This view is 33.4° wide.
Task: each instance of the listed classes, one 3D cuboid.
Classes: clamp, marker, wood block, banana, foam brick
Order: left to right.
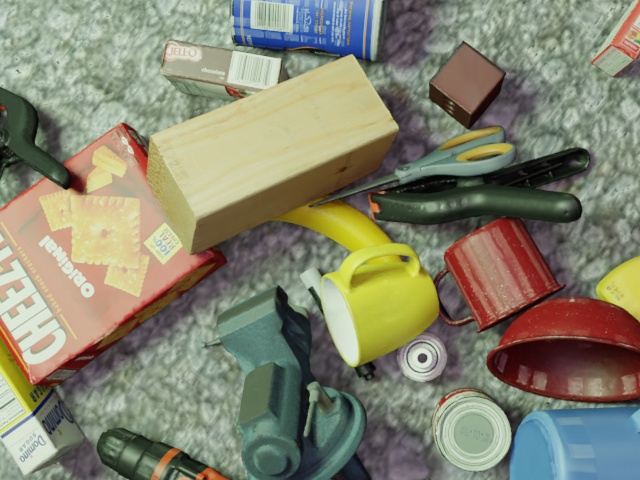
[{"bbox_3d":[-0.294,-0.088,1.023,0.120,0.039,0.171,-16,58,8],"label":"clamp"},{"bbox_3d":[-0.045,-0.077,0.972,0.205,0.091,0.090,-25,74,-20],"label":"wood block"},{"bbox_3d":[-0.008,-0.016,1.035,0.198,0.037,0.070,13,116,8],"label":"banana"},{"bbox_3d":[0.018,0.082,1.031,0.020,0.020,0.121,-31,84,2],"label":"marker"},{"bbox_3d":[0.138,-0.145,1.009,0.053,0.078,0.051,39,90,8],"label":"foam brick"},{"bbox_3d":[0.151,-0.046,0.994,0.210,0.164,0.036,-4,108,26],"label":"clamp"}]

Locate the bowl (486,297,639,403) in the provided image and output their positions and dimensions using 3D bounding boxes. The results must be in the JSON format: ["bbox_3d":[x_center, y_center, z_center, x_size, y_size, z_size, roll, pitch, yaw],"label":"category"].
[{"bbox_3d":[0.232,0.094,0.956,0.162,0.162,0.055,7,65,5],"label":"bowl"}]

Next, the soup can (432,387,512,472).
[{"bbox_3d":[0.137,0.172,0.974,0.068,0.102,0.068,0,86,5],"label":"soup can"}]

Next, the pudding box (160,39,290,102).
[{"bbox_3d":[-0.088,-0.157,1.022,0.113,0.090,0.039,13,88,5],"label":"pudding box"}]

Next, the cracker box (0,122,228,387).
[{"bbox_3d":[-0.223,0.015,1.026,0.213,0.072,0.164,-35,79,1],"label":"cracker box"}]

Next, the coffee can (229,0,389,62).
[{"bbox_3d":[-0.007,-0.228,1.014,0.140,0.103,0.103,7,86,5],"label":"coffee can"}]

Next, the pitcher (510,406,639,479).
[{"bbox_3d":[0.295,0.193,0.908,0.242,0.145,0.149,3,79,-12],"label":"pitcher"}]

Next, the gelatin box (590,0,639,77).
[{"bbox_3d":[0.293,-0.195,0.994,0.030,0.089,0.073,34,89,4],"label":"gelatin box"}]

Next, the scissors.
[{"bbox_3d":[0.096,-0.060,0.987,0.201,0.096,0.016,-25,114,-18],"label":"scissors"}]

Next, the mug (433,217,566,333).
[{"bbox_3d":[0.157,0.035,0.992,0.117,0.093,0.081,-31,79,16],"label":"mug"}]

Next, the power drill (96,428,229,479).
[{"bbox_3d":[-0.159,0.289,1.006,0.185,0.057,0.187,23,91,19],"label":"power drill"}]

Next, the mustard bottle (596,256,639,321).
[{"bbox_3d":[0.357,0.018,0.988,0.191,0.058,0.096,-42,84,1],"label":"mustard bottle"}]

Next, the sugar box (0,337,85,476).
[{"bbox_3d":[-0.297,0.135,1.017,0.048,0.093,0.176,-38,85,2],"label":"sugar box"}]
